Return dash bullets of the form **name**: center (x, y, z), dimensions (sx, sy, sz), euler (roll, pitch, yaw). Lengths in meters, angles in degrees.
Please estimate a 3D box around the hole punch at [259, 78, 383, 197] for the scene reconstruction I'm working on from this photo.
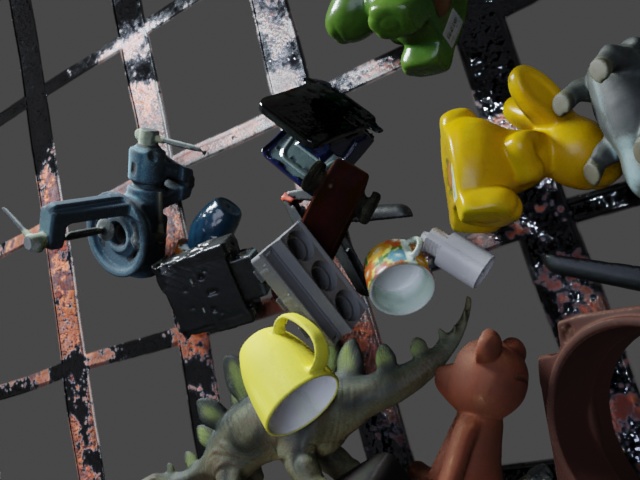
- **hole punch**: center (-0.005, -0.129, 0.669), dimensions (0.142, 0.116, 0.092), euler (40, 144, 31)

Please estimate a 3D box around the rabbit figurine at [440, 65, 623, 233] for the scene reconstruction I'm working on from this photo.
- **rabbit figurine**: center (0.216, -0.087, 0.557), dimensions (0.173, 0.121, 0.162), euler (-5, 73, 12)

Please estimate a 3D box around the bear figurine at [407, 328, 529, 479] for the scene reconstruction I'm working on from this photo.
- **bear figurine**: center (0.139, 0.187, 0.550), dimensions (0.132, 0.120, 0.195), euler (0, 79, 37)

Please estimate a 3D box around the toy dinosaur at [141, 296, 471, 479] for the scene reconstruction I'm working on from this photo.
- **toy dinosaur**: center (-0.023, 0.212, 0.637), dimensions (0.472, 0.105, 0.198), euler (-22, 71, 12)

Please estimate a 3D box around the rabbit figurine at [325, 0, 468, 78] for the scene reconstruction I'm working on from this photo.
- **rabbit figurine**: center (0.076, -0.285, 0.630), dimensions (0.170, 0.121, 0.159), euler (15, 88, 42)

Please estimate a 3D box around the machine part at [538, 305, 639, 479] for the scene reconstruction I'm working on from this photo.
- **machine part**: center (0.285, 0.152, 0.434), dimensions (0.201, 0.087, 0.201), euler (-28, 64, 59)

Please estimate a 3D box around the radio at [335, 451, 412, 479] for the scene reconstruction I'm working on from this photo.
- **radio**: center (0.071, 0.325, 0.483), dimensions (0.131, 0.073, 0.229), euler (-39, 78, 29)

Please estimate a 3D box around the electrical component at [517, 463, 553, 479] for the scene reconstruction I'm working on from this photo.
- **electrical component**: center (0.232, 0.270, 0.517), dimensions (0.045, 0.078, 0.102), euler (-39, 60, 10)

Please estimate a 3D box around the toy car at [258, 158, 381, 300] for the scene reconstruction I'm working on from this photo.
- **toy car**: center (-0.001, -0.002, 0.631), dimensions (0.089, 0.053, 0.202), euler (30, 115, 9)

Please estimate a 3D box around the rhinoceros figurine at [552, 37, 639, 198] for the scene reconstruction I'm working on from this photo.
- **rhinoceros figurine**: center (0.295, -0.088, 0.477), dimensions (0.112, 0.073, 0.190), euler (-19, 75, -22)

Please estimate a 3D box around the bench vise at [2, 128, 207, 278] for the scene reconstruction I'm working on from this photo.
- **bench vise**: center (-0.275, -0.039, 0.720), dimensions (0.129, 0.240, 0.223), euler (31, 115, 23)

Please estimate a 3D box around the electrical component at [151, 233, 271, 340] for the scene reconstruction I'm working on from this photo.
- **electrical component**: center (-0.135, 0.058, 0.701), dimensions (0.134, 0.058, 0.114), euler (-19, 105, 12)

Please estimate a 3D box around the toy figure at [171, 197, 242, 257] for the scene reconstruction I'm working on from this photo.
- **toy figure**: center (-0.169, 0.010, 0.753), dimensions (0.058, 0.064, 0.154), euler (36, 110, -13)
